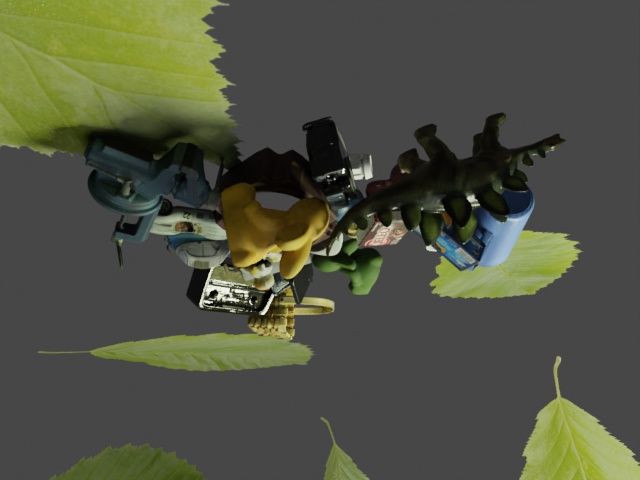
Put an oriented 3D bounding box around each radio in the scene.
[{"bbox_3d":[-0.220,0.118,1.379,0.229,0.131,0.073,15,-170,-43],"label":"radio"}]

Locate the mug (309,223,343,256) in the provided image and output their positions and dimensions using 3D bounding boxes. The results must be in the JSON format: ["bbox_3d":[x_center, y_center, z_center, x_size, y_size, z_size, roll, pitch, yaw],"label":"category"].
[{"bbox_3d":[-0.002,-0.003,1.137,0.110,0.080,0.107,5,168,23],"label":"mug"}]

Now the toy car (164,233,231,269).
[{"bbox_3d":[-0.250,0.009,1.153,0.162,0.103,0.109,-3,156,-19],"label":"toy car"}]

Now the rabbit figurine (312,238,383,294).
[{"bbox_3d":[0.066,0.064,1.394,0.170,0.121,0.159,10,160,-9],"label":"rabbit figurine"}]

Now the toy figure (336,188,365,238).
[{"bbox_3d":[0.062,-0.062,1.132,0.089,0.082,0.180,-22,157,21],"label":"toy figure"}]

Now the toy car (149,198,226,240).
[{"bbox_3d":[-0.255,-0.037,1.073,0.202,0.056,0.073,7,155,-11],"label":"toy car"}]

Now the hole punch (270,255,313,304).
[{"bbox_3d":[-0.076,0.088,1.388,0.092,0.116,0.142,10,139,24],"label":"hole punch"}]

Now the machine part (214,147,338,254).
[{"bbox_3d":[-0.080,-0.061,0.997,0.201,0.087,0.200,-27,133,32],"label":"machine part"}]

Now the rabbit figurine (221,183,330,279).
[{"bbox_3d":[-0.065,-0.024,0.873,0.173,0.162,0.121,-12,129,-7],"label":"rabbit figurine"}]

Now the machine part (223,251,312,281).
[{"bbox_3d":[-0.110,0.042,1.293,0.243,0.079,0.079,-16,158,-4],"label":"machine part"}]

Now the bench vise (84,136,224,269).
[{"bbox_3d":[-0.288,-0.069,0.900,0.223,0.129,0.240,13,132,-28],"label":"bench vise"}]

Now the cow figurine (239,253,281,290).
[{"bbox_3d":[-0.132,0.019,1.135,0.068,0.167,0.098,-13,159,22],"label":"cow figurine"}]

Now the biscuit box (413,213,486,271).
[{"bbox_3d":[0.271,-0.020,1.190,0.202,0.063,0.059,40,142,-7],"label":"biscuit box"}]

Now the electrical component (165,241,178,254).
[{"bbox_3d":[-0.322,0.015,1.243,0.063,0.021,0.094,-7,158,-4],"label":"electrical component"}]

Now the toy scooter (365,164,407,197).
[{"bbox_3d":[0.188,-0.113,1.068,0.184,0.075,0.135,0,157,-9],"label":"toy scooter"}]

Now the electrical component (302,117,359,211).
[{"bbox_3d":[0.020,-0.121,0.902,0.058,0.134,0.114,-17,154,12],"label":"electrical component"}]

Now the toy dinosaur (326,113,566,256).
[{"bbox_3d":[0.214,-0.095,0.919,0.472,0.198,0.105,-17,155,-7],"label":"toy dinosaur"}]
